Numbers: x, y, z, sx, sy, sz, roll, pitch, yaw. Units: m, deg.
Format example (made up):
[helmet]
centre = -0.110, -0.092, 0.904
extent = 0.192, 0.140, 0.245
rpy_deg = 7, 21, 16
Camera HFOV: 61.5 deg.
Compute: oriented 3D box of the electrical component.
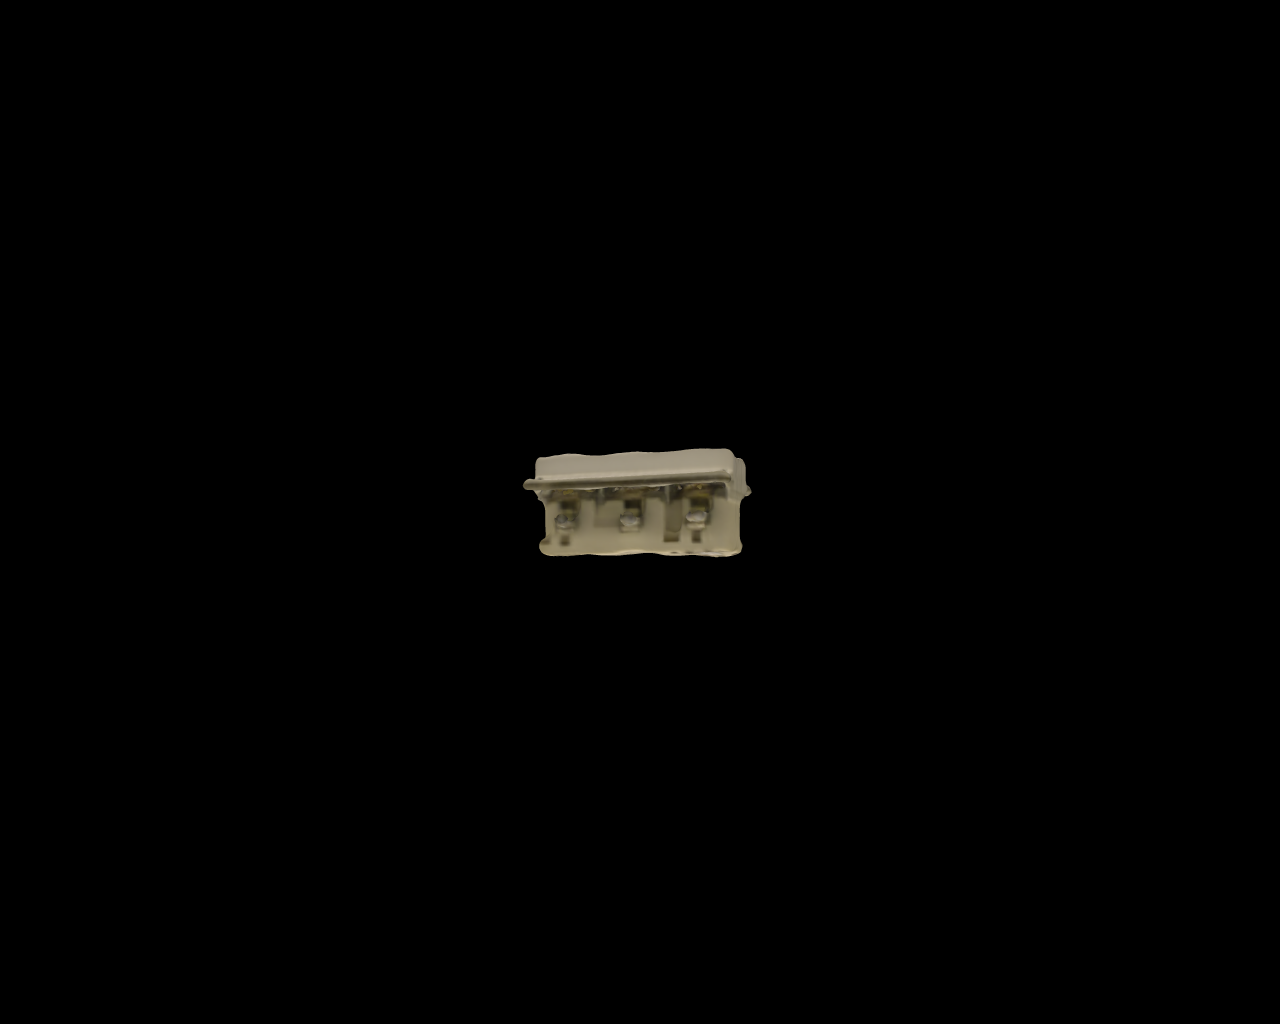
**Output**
[electrical component]
centre = 0.001, -0.003, 0.650
extent = 0.121, 0.063, 0.079
rpy_deg = -1, -4, 15
